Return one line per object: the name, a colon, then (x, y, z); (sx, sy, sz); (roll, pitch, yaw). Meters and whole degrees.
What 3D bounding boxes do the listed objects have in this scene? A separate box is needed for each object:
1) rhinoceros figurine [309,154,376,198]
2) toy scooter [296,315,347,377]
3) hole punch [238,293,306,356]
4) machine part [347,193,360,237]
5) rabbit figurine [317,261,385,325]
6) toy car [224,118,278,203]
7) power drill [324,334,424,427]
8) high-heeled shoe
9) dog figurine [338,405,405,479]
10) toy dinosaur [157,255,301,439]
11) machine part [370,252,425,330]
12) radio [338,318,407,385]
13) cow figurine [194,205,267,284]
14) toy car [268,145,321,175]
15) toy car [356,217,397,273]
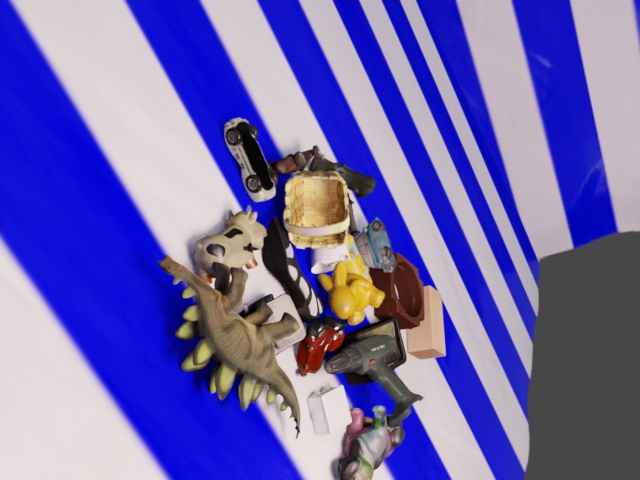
rhinoceros figurine: (0.061, -0.174, 1.492); (0.190, 0.073, 0.112); (23, 5, -6)
toy scooter: (-0.002, 0.244, 1.233); (0.183, 0.075, 0.135); (14, 95, -70)
hole punch: (-0.108, 0.178, 1.128); (0.116, 0.092, 0.142); (-25, 100, -25)
machine part: (0.080, -0.075, 1.551); (0.084, 0.039, 0.139); (0, 73, -61)
rabbit figurine: (0.071, 0.135, 1.346); (0.162, 0.122, 0.173); (58, 24, 2)
toy car: (-0.161, -0.186, 1.241); (0.073, 0.056, 0.201); (-29, 98, -49)
power drill: (0.131, 0.325, 1.250); (0.207, 0.086, 0.232); (48, 36, 16)
high-heeled shoe: (-0.051, 0.070, 1.241); (0.145, 0.086, 0.248); (-2, 88, -47)
dog figurine: (0.115, 0.513, 1.261); (0.191, 0.109, 0.219); (46, 46, -38)
toy dinosaur: (-0.141, 0.201, 0.999); (0.470, 0.105, 0.198); (49, 67, -28)
machine part: (0.231, 0.155, 1.614); (0.200, 0.087, 0.201); (36, 45, -42)
radio: (0.143, 0.293, 1.428); (0.229, 0.073, 0.131); (-7, 80, -54)
cow figurine: (-0.180, 0.006, 1.099); (0.195, 0.086, 0.127); (-29, 104, -55)
toy car: (-0.058, -0.195, 1.338); (0.053, 0.089, 0.202); (68, 21, -8)
toy car: (0.155, 0.025, 1.539); (0.109, 0.103, 0.162); (57, 19, -51)
